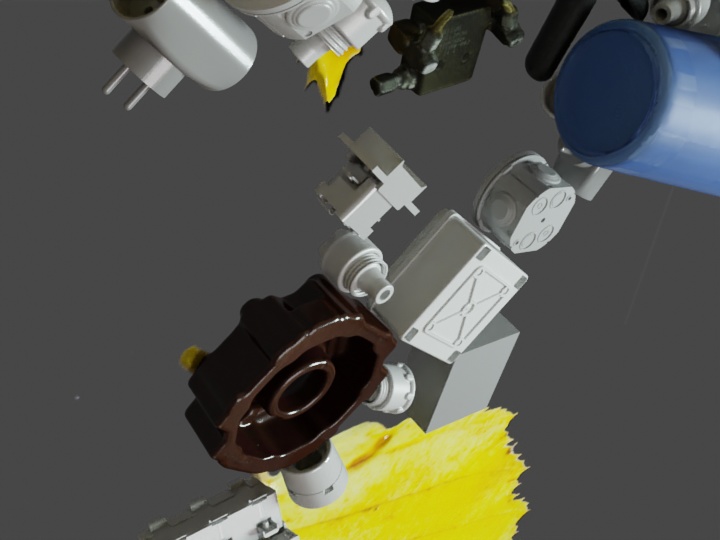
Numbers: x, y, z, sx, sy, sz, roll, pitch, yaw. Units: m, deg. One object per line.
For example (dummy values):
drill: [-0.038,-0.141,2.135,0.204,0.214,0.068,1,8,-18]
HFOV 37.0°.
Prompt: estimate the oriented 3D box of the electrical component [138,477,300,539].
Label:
electrical component: [-0.126,0.233,0.931,0.121,0.079,0.063,-22,112,-32]

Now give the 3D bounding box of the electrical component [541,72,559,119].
electrical component: [0.174,-0.138,0.875,0.040,0.040,0.046,-56,152,17]

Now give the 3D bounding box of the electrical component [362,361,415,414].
electrical component: [0.016,0.105,0.971,0.062,0.048,0.048,9,121,-44]

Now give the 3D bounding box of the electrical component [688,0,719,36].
electrical component: [0.310,-0.195,0.953,0.100,0.048,0.099,-1,130,-48]

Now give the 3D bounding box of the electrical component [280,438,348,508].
electrical component: [-0.043,0.171,0.937,0.055,0.055,0.047,-33,133,-18]

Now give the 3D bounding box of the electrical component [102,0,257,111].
electrical component: [-0.105,-0.119,0.574,0.079,0.044,0.077,-47,148,4]

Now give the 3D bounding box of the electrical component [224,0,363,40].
electrical component: [-0.036,-0.165,0.567,0.080,0.080,0.051,-49,153,7]

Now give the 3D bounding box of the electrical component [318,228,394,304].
electrical component: [0.000,0.000,0.813,0.043,0.062,0.043,-29,145,-23]

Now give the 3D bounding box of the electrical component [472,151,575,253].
electrical component: [0.139,-0.057,0.916,0.080,0.051,0.080,-29,145,-23]

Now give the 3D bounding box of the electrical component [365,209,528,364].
electrical component: [0.076,0.016,0.923,0.108,0.056,0.109,-49,148,7]

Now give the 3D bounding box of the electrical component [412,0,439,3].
electrical component: [0.047,-0.190,0.661,0.138,0.052,0.074,-9,158,-43]

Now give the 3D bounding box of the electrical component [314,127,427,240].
electrical component: [0.005,-0.059,0.771,0.064,0.042,0.081,-45,148,3]

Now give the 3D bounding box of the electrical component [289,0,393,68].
electrical component: [-0.015,-0.148,0.645,0.062,0.048,0.048,-42,149,9]

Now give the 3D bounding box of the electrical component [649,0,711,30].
electrical component: [0.253,-0.212,0.864,0.062,0.043,0.043,-35,151,-46]

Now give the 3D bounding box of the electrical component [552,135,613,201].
electrical component: [0.197,-0.106,0.931,0.079,0.044,0.077,9,121,-52]
